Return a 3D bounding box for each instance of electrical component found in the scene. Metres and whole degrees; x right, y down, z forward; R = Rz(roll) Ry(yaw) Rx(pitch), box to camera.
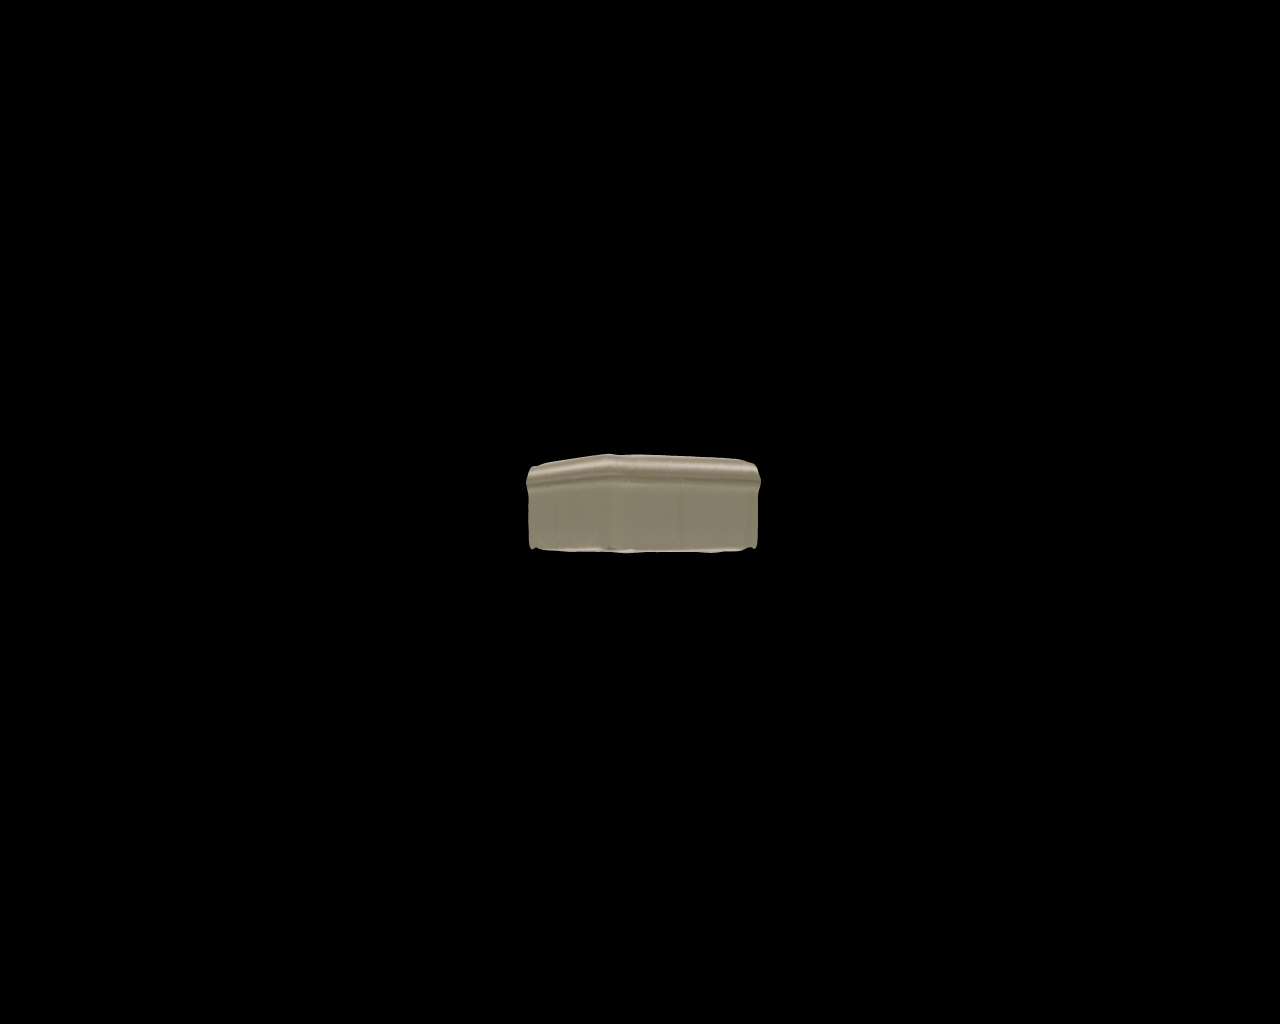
[{"bbox_3d":[0.001,-0.003,0.650,0.109,0.056,0.108,1,-2,-34],"label":"electrical component"}]
